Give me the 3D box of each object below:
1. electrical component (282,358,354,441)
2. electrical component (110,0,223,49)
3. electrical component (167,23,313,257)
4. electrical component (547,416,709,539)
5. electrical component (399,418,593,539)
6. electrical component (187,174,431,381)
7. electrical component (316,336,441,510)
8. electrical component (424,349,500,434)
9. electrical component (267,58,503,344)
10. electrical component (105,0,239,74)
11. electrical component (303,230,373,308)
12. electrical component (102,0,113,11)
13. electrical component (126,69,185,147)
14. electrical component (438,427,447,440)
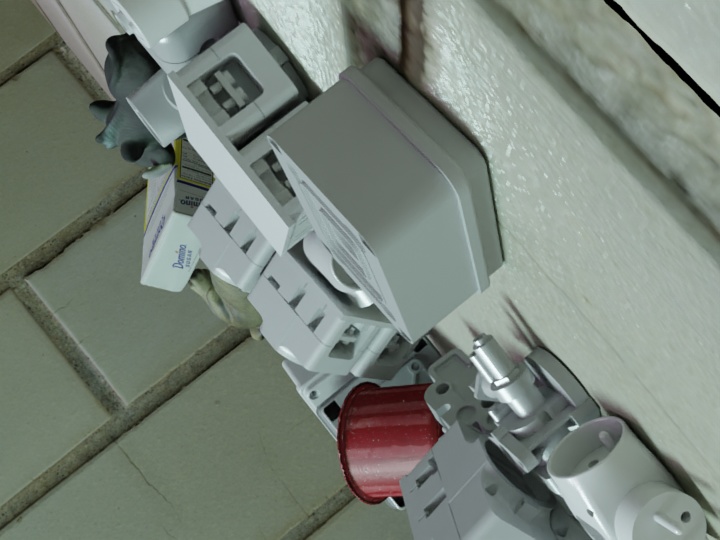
[{"bbox_3d":[0.004,0.097,0.971,0.108,0.109,0.056,57,174,-38],"label":"electrical component"},{"bbox_3d":[-0.095,-0.144,0.549,0.044,0.065,0.044,50,173,9],"label":"electrical component"},{"bbox_3d":[-0.057,-0.075,0.673,0.105,0.060,0.186,52,173,0],"label":"electrical component"},{"bbox_3d":[0.133,0.114,0.497,0.077,0.043,0.079,53,173,-13],"label":"electrical component"},{"bbox_3d":[0.105,0.156,0.601,0.150,0.061,0.089,33,-163,-21],"label":"electrical component"},{"bbox_3d":[-0.046,0.008,0.855,0.105,0.060,0.186,13,-154,-50],"label":"electrical component"},{"bbox_3d":[0.038,0.124,0.894,0.108,0.109,0.056,51,170,3],"label":"electrical component"},{"bbox_3d":[0.080,0.091,0.668,0.078,0.058,0.057,42,166,54],"label":"electrical component"},{"bbox_3d":[0.015,-0.028,0.469,0.078,0.057,0.113,48,172,26],"label":"electrical component"},{"bbox_3d":[-0.118,-0.166,0.632,0.095,0.054,0.059,50,173,16],"label":"electrical component"},{"bbox_3d":[0.000,0.000,0.767,0.079,0.043,0.077,53,173,-18],"label":"electrical component"},{"bbox_3d":[-0.193,-0.235,0.818,0.078,0.040,0.040,55,172,-25],"label":"electrical component"},{"bbox_3d":[-0.117,-0.125,0.736,0.043,0.077,0.079,53,173,-8],"label":"electrical component"},{"bbox_3d":[0.118,0.151,0.727,0.109,0.056,0.108,42,169,53],"label":"electrical component"}]
